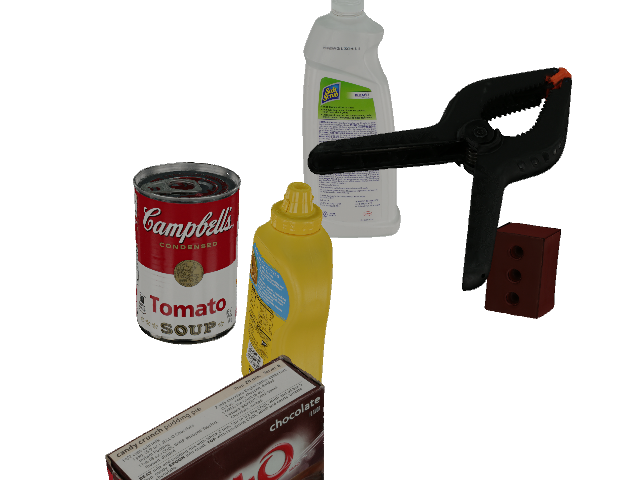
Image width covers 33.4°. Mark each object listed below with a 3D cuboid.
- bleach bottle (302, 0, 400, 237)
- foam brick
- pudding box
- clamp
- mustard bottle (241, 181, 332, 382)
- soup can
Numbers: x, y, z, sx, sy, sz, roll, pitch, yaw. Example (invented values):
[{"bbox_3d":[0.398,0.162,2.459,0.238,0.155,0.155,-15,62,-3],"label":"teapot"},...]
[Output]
[{"bbox_3d":[0.033,-0.125,1.059,0.102,0.251,0.068,-1,31,-3],"label":"bleach bottle"},{"bbox_3d":[0.186,0.027,0.983,0.053,0.078,0.051,9,16,28],"label":"foam brick"},{"bbox_3d":[-0.050,0.122,0.543,0.113,0.090,0.039,-29,46,-33],"label":"pudding box"},{"bbox_3d":[0.119,-0.059,0.781,0.209,0.165,0.036,-30,-32,-21],"label":"clamp"},{"bbox_3d":[-0.026,0.042,0.873,0.058,0.192,0.096,-7,30,-23],"label":"mustard bottle"},{"bbox_3d":[-0.087,0.008,0.695,0.068,0.102,0.068,3,23,-1],"label":"soup can"}]
